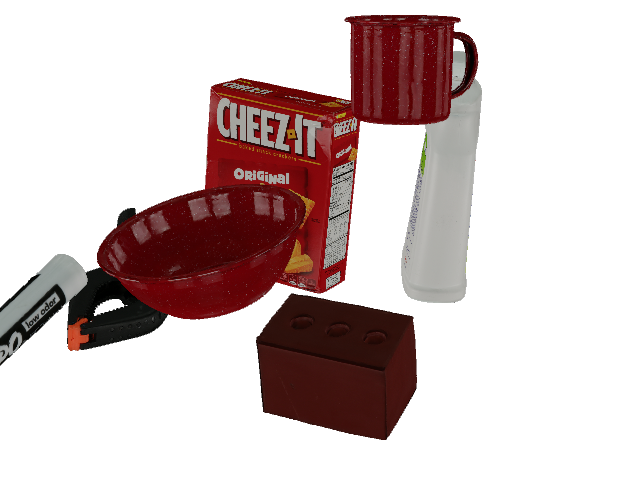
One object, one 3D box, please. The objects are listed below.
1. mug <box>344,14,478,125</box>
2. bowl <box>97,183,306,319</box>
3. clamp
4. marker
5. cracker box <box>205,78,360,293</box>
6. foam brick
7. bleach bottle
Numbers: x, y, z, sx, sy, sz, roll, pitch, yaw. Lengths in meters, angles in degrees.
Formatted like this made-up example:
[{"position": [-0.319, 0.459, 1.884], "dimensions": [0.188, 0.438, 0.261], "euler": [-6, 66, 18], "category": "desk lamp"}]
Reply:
[{"position": [0.076, -0.140, 0.868], "dimensions": [0.117, 0.081, 0.093], "euler": [-8, 17, -26], "category": "mug"}, {"position": [-0.084, 0.014, 0.815], "dimensions": [0.162, 0.055, 0.162], "euler": [-11, 25, 5], "category": "bowl"}, {"position": [-0.181, 0.038, 1.028], "dimensions": [0.165, 0.036, 0.209], "euler": [26, 36, 24], "category": "clamp"}, {"position": [-0.142, 0.048, 0.441], "dimensions": [0.020, 0.020, 0.121], "euler": [0, 36, 39], "category": "marker"}, {"position": [-0.048, -0.062, 1.210], "dimensions": [0.164, 0.214, 0.072], "euler": [15, 23, 26], "category": "cracker box"}, {"position": [0.010, 0.070, 0.602], "dimensions": [0.078, 0.051, 0.053], "euler": [9, 31, 20], "category": "foam brick"}, {"position": [0.127, -0.066, 1.087], "dimensions": [0.068, 0.251, 0.102], "euler": [3, 31, -2], "category": "bleach bottle"}]
